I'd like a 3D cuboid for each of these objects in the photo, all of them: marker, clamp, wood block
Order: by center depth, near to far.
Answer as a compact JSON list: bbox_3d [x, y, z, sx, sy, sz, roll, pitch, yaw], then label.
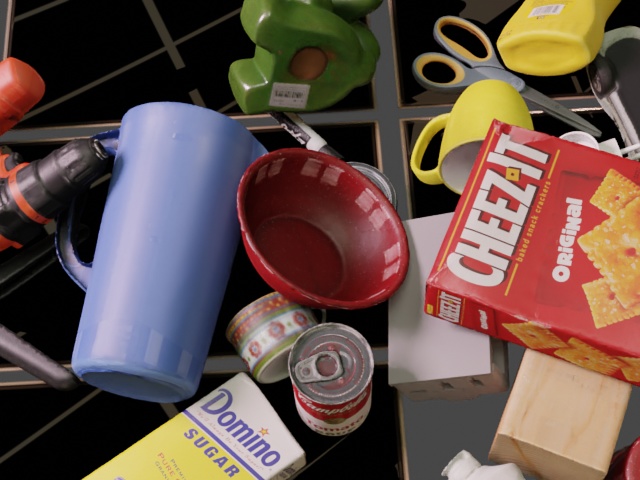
[{"bbox_3d":[0.218,0.095,0.895,0.090,0.091,0.206,19,67,12],"label":"wood block"},{"bbox_3d":[-0.306,0.054,0.964,0.210,0.036,0.164,2,60,4],"label":"clamp"},{"bbox_3d":[-0.020,-0.108,1.039,0.020,0.020,0.121,-40,70,-16],"label":"marker"}]

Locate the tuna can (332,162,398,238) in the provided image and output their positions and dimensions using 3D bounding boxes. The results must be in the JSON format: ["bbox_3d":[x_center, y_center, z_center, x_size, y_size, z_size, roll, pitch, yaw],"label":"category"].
[{"bbox_3d":[0.030,-0.029,0.992,0.086,0.034,0.086,-1,65,2],"label":"tuna can"}]

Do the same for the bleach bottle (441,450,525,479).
[{"bbox_3d":[0.204,0.255,0.838,0.102,0.068,0.251,-40,66,-22],"label":"bleach bottle"}]

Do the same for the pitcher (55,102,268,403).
[{"bbox_3d":[-0.146,0.011,0.933,0.144,0.149,0.243,26,64,-33],"label":"pitcher"}]

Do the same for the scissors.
[{"bbox_3d":[0.172,-0.145,1.052,0.096,0.016,0.202,-37,69,-13],"label":"scissors"}]

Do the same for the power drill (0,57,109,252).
[{"bbox_3d":[-0.279,-0.080,0.969,0.184,0.057,0.188,-32,48,13],"label":"power drill"}]

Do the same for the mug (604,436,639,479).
[{"bbox_3d":[0.285,0.192,0.852,0.117,0.081,0.093,-28,67,-11],"label":"mug"}]

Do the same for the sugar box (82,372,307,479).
[{"bbox_3d":[-0.108,0.196,0.885,0.176,0.048,0.093,-35,69,-12],"label":"sugar box"}]

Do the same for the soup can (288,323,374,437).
[{"bbox_3d":[0.010,0.118,0.885,0.068,0.102,0.068,-1,65,2],"label":"soup can"}]

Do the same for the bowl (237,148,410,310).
[{"bbox_3d":[-0.006,0.001,0.908,0.162,0.055,0.162,16,50,-21],"label":"bowl"}]

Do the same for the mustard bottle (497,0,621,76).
[{"bbox_3d":[0.253,-0.245,1.060,0.096,0.058,0.191,2,49,40],"label":"mustard bottle"}]

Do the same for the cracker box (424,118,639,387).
[{"bbox_3d":[0.210,0.011,0.845,0.214,0.072,0.164,19,67,13],"label":"cracker box"}]
